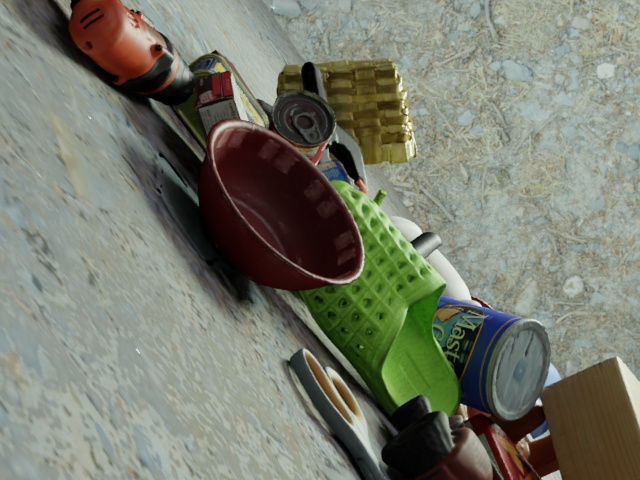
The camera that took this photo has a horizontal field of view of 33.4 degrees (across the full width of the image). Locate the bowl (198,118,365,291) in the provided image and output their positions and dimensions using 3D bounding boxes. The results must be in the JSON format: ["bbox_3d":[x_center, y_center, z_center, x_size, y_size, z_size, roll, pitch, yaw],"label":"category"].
[{"bbox_3d":[-0.041,-0.016,0.829,0.162,0.055,0.162,37,28,-24],"label":"bowl"}]

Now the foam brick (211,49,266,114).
[{"bbox_3d":[-0.101,-0.148,1.109,0.078,0.053,0.051,58,9,17],"label":"foam brick"}]

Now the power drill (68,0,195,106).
[{"bbox_3d":[-0.178,-0.202,0.870,0.188,0.057,0.184,56,4,14],"label":"power drill"}]

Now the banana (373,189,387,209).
[{"bbox_3d":[0.087,0.036,1.409,0.037,0.070,0.198,-8,73,-44],"label":"banana"}]

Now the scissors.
[{"bbox_3d":[0.041,0.166,0.792,0.202,0.016,0.096,56,8,7],"label":"scissors"}]

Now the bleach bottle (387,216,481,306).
[{"bbox_3d":[0.130,0.061,1.257,0.068,0.103,0.251,15,14,-27],"label":"bleach bottle"}]

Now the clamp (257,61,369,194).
[{"bbox_3d":[0.002,-0.126,1.241,0.171,0.120,0.039,49,-33,-13],"label":"clamp"}]

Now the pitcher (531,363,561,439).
[{"bbox_3d":[0.235,0.194,1.463,0.242,0.149,0.145,33,40,-61],"label":"pitcher"}]

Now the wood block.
[{"bbox_3d":[0.287,0.229,1.018,0.090,0.091,0.206,43,29,-37],"label":"wood block"}]

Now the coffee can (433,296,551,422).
[{"bbox_3d":[0.147,0.115,1.083,0.141,0.102,0.102,14,-24,43],"label":"coffee can"}]

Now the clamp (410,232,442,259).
[{"bbox_3d":[0.067,0.044,1.122,0.209,0.036,0.164,32,65,-50],"label":"clamp"}]

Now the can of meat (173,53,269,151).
[{"bbox_3d":[-0.096,-0.123,1.025,0.102,0.057,0.084,53,10,-15],"label":"can of meat"}]

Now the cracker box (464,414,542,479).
[{"bbox_3d":[0.195,0.286,0.999,0.164,0.072,0.214,50,10,-26],"label":"cracker box"}]

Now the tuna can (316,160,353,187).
[{"bbox_3d":[0.014,-0.036,1.068,0.086,0.033,0.086,161,-90,-82],"label":"tuna can"}]

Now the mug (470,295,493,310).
[{"bbox_3d":[0.176,0.123,1.306,0.093,0.117,0.081,64,35,-44],"label":"mug"}]

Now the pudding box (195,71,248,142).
[{"bbox_3d":[-0.076,-0.081,0.921,0.090,0.039,0.113,-103,175,-67],"label":"pudding box"}]

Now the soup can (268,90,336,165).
[{"bbox_3d":[-0.029,-0.102,1.127,0.068,0.068,0.102,57,-27,16],"label":"soup can"}]
